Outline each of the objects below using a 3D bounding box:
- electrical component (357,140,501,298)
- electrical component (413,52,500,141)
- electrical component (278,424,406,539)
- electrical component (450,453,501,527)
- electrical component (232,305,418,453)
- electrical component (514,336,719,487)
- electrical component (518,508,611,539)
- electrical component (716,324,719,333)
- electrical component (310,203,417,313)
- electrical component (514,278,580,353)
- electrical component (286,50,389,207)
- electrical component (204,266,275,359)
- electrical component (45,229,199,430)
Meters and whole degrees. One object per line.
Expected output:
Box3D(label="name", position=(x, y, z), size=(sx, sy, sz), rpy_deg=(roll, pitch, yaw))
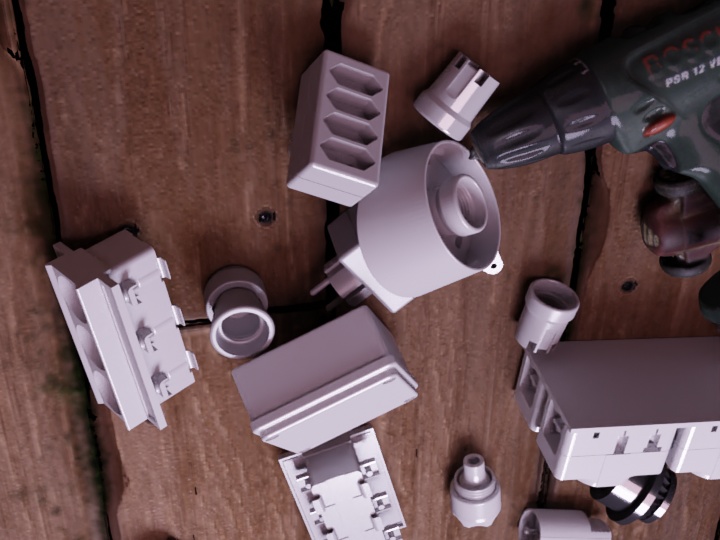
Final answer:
Box3D(label="electrical component", position=(0.048, -0.036, 0.722), size=(0.064, 0.099, 0.099), rpy_deg=(-17, 132, 36))
Box3D(label="electrical component", position=(0.064, -0.115, 0.708), size=(0.040, 0.040, 0.046), rpy_deg=(30, 106, -29))
Box3D(label="electrical component", position=(-0.010, 0.190, 0.876), size=(0.079, 0.063, 0.121), rpy_deg=(-19, 125, -2))
Box3D(label="electrical component", position=(0.097, 0.184, 0.911), size=(0.043, 0.043, 0.062), rpy_deg=(-11, 123, -7))
Box3D(label="electrical component", position=(-0.022, 0.081, 0.776), size=(0.109, 0.056, 0.108), rpy_deg=(-26, 162, 4))
Box3D(label="electrical component", position=(0.229, 0.110, 0.858), size=(0.186, 0.105, 0.060), rpy_deg=(-1, 123, -14))
Box3D(label="electrical component", position=(0.189, 0.238, 0.970), size=(0.081, 0.043, 0.043), rpy_deg=(6, 121, -18))
Box3D(label="electrical component", position=(0.315, 0.030, 0.864), size=(0.043, 0.043, 0.081), rpy_deg=(-3, 123, -12))
Box3D(label="electrical component", position=(0.000, 0.000, 0.762), size=(0.077, 0.047, 0.066), rpy_deg=(-38, 123, 11))
Box3D(label="electrical component", position=(0.142, 0.036, 0.828), size=(0.040, 0.040, 0.046), rpy_deg=(4, 128, -17))
Box3D(label="electrical component", position=(-0.022, -0.083, 0.692), size=(0.047, 0.083, 0.076), rpy_deg=(16, 156, -23))
Box3D(label="electrical component", position=(-0.086, 0.029, 0.755), size=(0.045, 0.055, 0.045), rpy_deg=(-7, 124, -10))
Box3D(label="electrical component", position=(-0.159, 0.039, 0.734), size=(0.063, 0.079, 0.121), rpy_deg=(-32, 130, -28))
